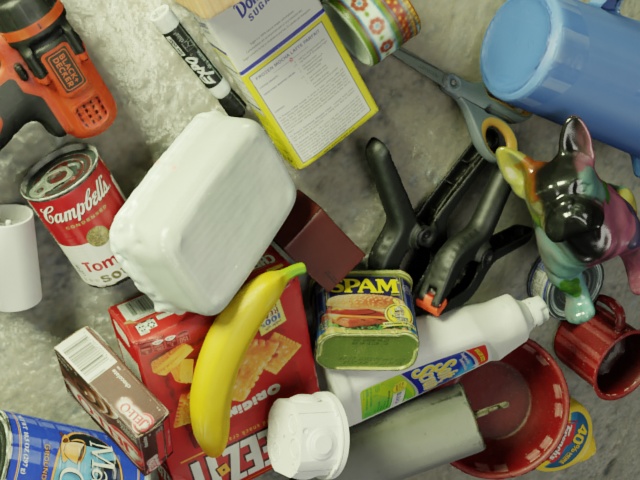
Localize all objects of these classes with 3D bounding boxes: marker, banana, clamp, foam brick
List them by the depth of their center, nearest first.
[{"bbox_3d":[-0.098,-0.144,0.884,0.020,0.020,0.121,-43,129,-5],"label":"marker"},{"bbox_3d":[-0.074,0.105,0.922,0.069,0.037,0.198,17,106,-35],"label":"banana"},{"bbox_3d":[-0.007,0.001,0.995,0.053,0.051,0.078,-45,128,-2],"label":"foam brick"},{"bbox_3d":[0.103,-0.017,1.061,0.164,0.036,0.210,-15,124,-32],"label":"clamp"},{"bbox_3d":[0.157,0.001,1.075,0.171,0.039,0.120,-44,134,-28],"label":"clamp"}]

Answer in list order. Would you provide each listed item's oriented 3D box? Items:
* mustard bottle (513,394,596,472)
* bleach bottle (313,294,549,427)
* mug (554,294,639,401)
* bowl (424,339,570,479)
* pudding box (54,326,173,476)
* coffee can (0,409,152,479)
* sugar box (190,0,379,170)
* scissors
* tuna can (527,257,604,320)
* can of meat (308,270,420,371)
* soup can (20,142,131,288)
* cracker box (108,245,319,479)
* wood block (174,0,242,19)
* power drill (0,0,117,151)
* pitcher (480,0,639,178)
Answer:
[{"bbox_3d":[0.272,0.228,1.277,0.191,0.058,0.096,27,96,-38],"label":"mustard bottle"},{"bbox_3d":[0.119,0.109,1.089,0.250,0.068,0.102,-20,146,-12],"label":"bleach bottle"},{"bbox_3d":[0.327,0.116,1.236,0.093,0.082,0.117,-19,123,-22],"label":"mug"},{"bbox_3d":[0.190,0.178,1.173,0.162,0.055,0.162,0,86,6],"label":"bowl"},{"bbox_3d":[-0.174,0.138,0.908,0.039,0.113,0.090,-36,156,-25],"label":"pudding box"},{"bbox_3d":[-0.234,0.211,0.934,0.140,0.103,0.103,22,102,-37],"label":"coffee can"},{"bbox_3d":[-0.029,-0.154,0.905,0.093,0.048,0.176,-38,124,-8],"label":"sugar box"},{"bbox_3d":[0.128,-0.128,1.011,0.201,0.016,0.096,7,81,-34],"label":"scissors"},{"bbox_3d":[0.277,0.046,1.200,0.086,0.034,0.086,-14,121,-25],"label":"tuna can"},{"bbox_3d":[0.042,0.077,1.019,0.102,0.084,0.057,1,132,-5],"label":"can of meat"},{"bbox_3d":[-0.187,-0.019,0.866,0.068,0.069,0.102,-35,128,-11],"label":"soup can"},{"bbox_3d":[-0.089,0.131,1.000,0.164,0.072,0.214,-22,124,-19],"label":"cracker box"},{"bbox_3d":[-0.102,-0.277,0.767,0.090,0.091,0.206,-33,127,-12],"label":"wood block"},{"bbox_3d":[-0.261,-0.114,0.777,0.187,0.057,0.184,-36,128,-10],"label":"power drill"},{"bbox_3d":[0.281,-0.169,1.036,0.242,0.149,0.145,13,148,-32],"label":"pitcher"}]
